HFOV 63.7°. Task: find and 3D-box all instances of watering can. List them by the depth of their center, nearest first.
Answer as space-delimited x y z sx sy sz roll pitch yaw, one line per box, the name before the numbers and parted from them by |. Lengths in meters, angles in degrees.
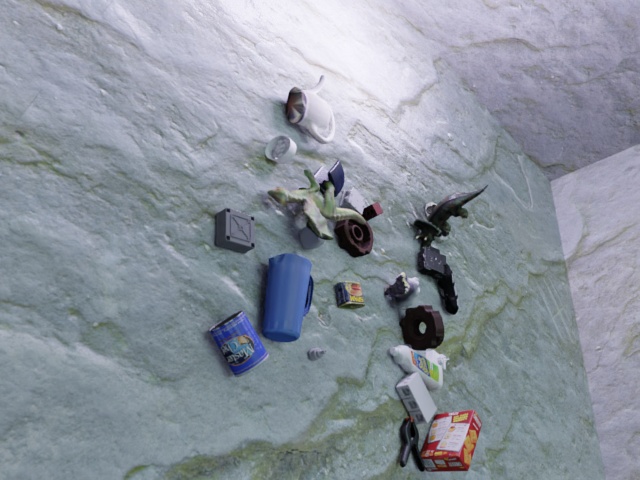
watering can | -0.035 -0.537 2.023 0.223 0.103 0.354 15 58 -42

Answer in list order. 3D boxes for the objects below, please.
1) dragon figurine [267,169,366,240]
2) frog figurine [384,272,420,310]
dragon figurine | 0.005 -0.088 1.754 0.407 0.120 0.249 30 40 -21
frog figurine | 0.345 0.210 2.004 0.157 0.123 0.138 33 79 -44
